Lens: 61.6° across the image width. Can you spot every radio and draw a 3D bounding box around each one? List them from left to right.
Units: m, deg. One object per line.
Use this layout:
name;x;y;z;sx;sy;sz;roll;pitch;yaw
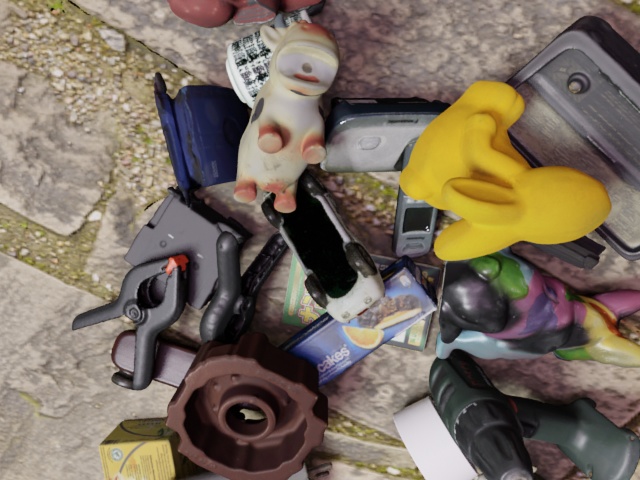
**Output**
radio;0.291;-0.102;0.539;0.229;0.073;0.131;44;138;1

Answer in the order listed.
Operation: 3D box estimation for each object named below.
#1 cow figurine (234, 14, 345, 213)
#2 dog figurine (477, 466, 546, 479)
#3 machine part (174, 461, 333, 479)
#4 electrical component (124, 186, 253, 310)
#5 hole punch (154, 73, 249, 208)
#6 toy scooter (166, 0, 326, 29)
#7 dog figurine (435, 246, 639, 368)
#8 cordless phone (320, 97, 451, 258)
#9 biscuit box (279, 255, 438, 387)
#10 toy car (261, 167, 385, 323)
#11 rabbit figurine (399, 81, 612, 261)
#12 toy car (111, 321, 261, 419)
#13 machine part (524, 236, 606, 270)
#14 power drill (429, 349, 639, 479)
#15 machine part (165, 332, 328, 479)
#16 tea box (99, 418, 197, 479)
cow figurine;-0.030;-0.129;0.534;0.085;0.195;0.127;8;58;-17
dog figurine;0.268;0.330;0.615;0.190;0.121;0.172;8;102;-31
machine part;-0.100;0.308;0.642;0.243;0.079;0.079;-9;98;-20
electrical component;-0.163;0.018;0.651;0.115;0.058;0.134;33;100;3
hole punch;-0.123;-0.113;0.602;0.092;0.116;0.142;-9;97;0
toy scooter;-0.088;-0.268;0.561;0.184;0.135;0.075;2;100;8
dog figurine;0.236;0.070;0.561;0.219;0.191;0.108;4;58;12
cordless phone;0.070;-0.064;0.596;0.147;0.089;0.184;-4;113;-14
biscuit box;0.037;0.102;0.621;0.203;0.063;0.059;-38;95;14
toy car;-0.001;-0.002;0.600;0.073;0.056;0.202;-39;59;13
rabbit figurine;0.167;-0.053;0.487;0.173;0.162;0.121;37;145;36
toy car;-0.162;0.162;0.674;0.202;0.053;0.089;16;79;2
machine part;0.248;-0.004;0.559;0.084;0.139;0.039;23;107;18
power drill;0.220;0.201;0.560;0.207;0.232;0.086;13;101;-13
machine part;-0.079;0.189;0.597;0.179;0.056;0.179;2;113;4
tea box;-0.213;0.323;0.695;0.098;0.068;0.169;-5;97;7
